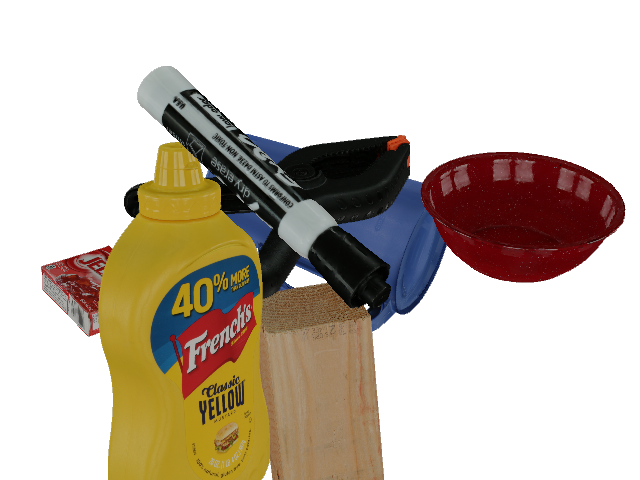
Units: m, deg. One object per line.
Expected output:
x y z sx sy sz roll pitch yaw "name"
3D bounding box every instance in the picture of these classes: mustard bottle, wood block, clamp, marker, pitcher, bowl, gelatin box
-0.069 0.045 0.546 0.058 0.192 0.096 12 21 38 "mustard bottle"
-0.001 0.151 0.935 0.090 0.206 0.091 -9 20 -10 "wood block"
-0.023 -0.034 0.759 0.165 0.036 0.209 25 40 38 "clamp"
-0.020 -0.019 0.368 0.121 0.020 0.020 43 21 24 "marker"
-0.001 -0.017 1.086 0.243 0.145 0.149 20 25 22 "pitcher"
0.159 -0.013 0.862 0.162 0.055 0.162 1 31 -1 "bowl"
-0.202 0.044 0.976 0.073 0.030 0.089 -19 40 -36 "gelatin box"
